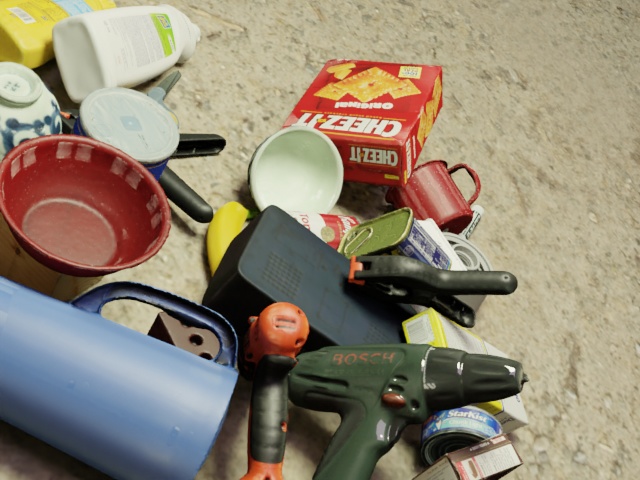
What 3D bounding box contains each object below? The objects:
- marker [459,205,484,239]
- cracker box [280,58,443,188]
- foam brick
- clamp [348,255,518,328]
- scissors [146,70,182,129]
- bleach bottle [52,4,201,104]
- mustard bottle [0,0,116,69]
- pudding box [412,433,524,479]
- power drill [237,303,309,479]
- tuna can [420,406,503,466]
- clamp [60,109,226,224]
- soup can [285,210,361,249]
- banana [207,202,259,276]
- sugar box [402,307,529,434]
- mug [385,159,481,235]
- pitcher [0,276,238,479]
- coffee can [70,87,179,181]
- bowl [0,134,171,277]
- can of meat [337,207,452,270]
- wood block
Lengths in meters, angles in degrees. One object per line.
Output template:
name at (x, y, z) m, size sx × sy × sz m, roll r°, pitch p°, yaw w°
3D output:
marker at (0.191, -0.010, 1.412) m, size 0.020 × 0.020 × 0.121 m, roll 36°, pitch 40°, yaw 3°
cracker box at (0.056, -0.157, 1.373) m, size 0.164 × 0.072 × 0.213 m, roll 7°, pitch 36°, yaw 17°
foam brick at (-0.130, 0.112, 1.048) m, size 0.052 × 0.051 × 0.078 m, roll -9°, pitch 56°, yaw -39°
clamp at (0.111, 0.054, 1.130) m, size 0.171 × 0.120 × 0.039 m, roll 12°, pitch 57°, yaw -2°
scissors at (-0.184, -0.164, 1.284) m, size 0.096 × 0.016 × 0.201 m, roll 30°, pitch 29°, yaw 13°
bleach bottle at (-0.219, -0.234, 1.305) m, size 0.250 × 0.068 × 0.102 m, roll -31°, pitch 107°, yaw -61°
mustard bottle at (-0.318, -0.262, 1.288) m, size 0.096 × 0.058 × 0.191 m, roll 37°, pitch 39°, yaw 17°
pudding box at (0.131, 0.238, 1.051) m, size 0.089 × 0.114 × 0.039 m, roll -10°, pitch 61°, yaw -39°
power drill at (-0.054, 0.163, 0.977) m, size 0.057 × 0.185 × 0.187 m, roll 6°, pitch 70°, yaw -9°
tuna can at (0.147, 0.211, 1.109) m, size 0.086 × 0.086 × 0.033 m, roll 25°, pitch 43°, yaw -11°
clamp at (-0.204, -0.095, 1.212) m, size 0.209 × 0.036 × 0.164 m, roll 16°, pitch 35°, yaw -18°
soup can at (-0.008, 0.002, 1.228) m, size 0.102 × 0.069 × 0.068 m, roll 5°, pitch 48°, yaw -30°
banana at (-0.092, 0.021, 1.176) m, size 0.069 × 0.037 × 0.198 m, roll 17°, pitch 43°, yaw -21°
sugar box at (0.159, 0.146, 1.159) m, size 0.176 × 0.048 × 0.093 m, roll 36°, pitch 34°, yaw -47°
mug at (0.152, -0.049, 1.356) m, size 0.081 × 0.117 × 0.093 m, roll 60°, pitch 12°, yaw 21°
pitcher at (-0.198, 0.117, 0.934) m, size 0.242 × 0.145 × 0.149 m, roll 26°, pitch 32°, yaw -5°
coffee can at (-0.218, -0.073, 1.103) m, size 0.102 × 0.140 × 0.103 m, roll 19°, pitch 42°, yaw -18°
bowl at (-0.221, -0.020, 0.973) m, size 0.162 × 0.055 × 0.162 m, roll 18°, pitch 43°, yaw -18°
can of meat at (0.083, 0.021, 1.182) m, size 0.084 × 0.102 × 0.057 m, roll 46°, pitch 45°, yaw -27°
wood block at (-0.302, -0.038, 1.051) m, size 0.206 × 0.091 × 0.090 m, roll 43°, pitch 41°, yaw 9°
